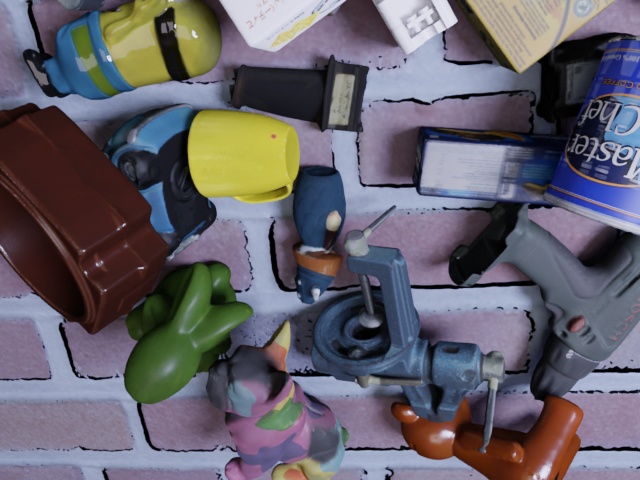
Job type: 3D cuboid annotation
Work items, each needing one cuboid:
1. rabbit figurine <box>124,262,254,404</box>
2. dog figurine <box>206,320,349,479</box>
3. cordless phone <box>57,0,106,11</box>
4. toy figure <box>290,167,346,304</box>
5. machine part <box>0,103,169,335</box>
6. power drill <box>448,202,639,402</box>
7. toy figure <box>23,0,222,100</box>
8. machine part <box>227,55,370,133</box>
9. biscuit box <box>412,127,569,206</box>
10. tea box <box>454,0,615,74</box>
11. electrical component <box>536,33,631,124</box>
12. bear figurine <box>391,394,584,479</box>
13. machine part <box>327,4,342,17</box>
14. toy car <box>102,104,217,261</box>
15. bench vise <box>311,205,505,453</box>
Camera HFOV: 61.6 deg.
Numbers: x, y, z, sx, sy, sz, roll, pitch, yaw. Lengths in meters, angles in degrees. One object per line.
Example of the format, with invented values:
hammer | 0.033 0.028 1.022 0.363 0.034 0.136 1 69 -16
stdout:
rabbit figurine | -0.144 0.105 0.589 0.121 0.170 0.159 42 111 -13
dog figurine | -0.039 0.192 0.619 0.191 0.108 0.219 10 132 -11
cordless phone | -0.236 -0.293 0.431 0.184 0.089 0.146 29 129 -12
toy figure | -0.002 -0.001 0.589 0.058 0.064 0.154 0 113 -6
machine part | -0.257 -0.013 0.533 0.201 0.087 0.201 48 144 2
power drill | 0.246 0.063 0.588 0.207 0.086 0.232 32 113 -4
toy figure | -0.183 -0.182 0.518 0.180 0.082 0.089 -21 130 6
machine part | -0.022 -0.148 0.542 0.139 0.039 0.084 4 122 1
biscuit box | 0.199 -0.074 0.540 0.203 0.063 0.059 5 113 2
tea box | 0.159 -0.243 0.466 0.098 0.068 0.169 -35 107 18
electrical component | 0.269 -0.156 0.505 0.119 0.048 0.074 -10 113 9
bear figurine | 0.195 0.230 0.652 0.196 0.132 0.120 21 149 40
machine part | 0.028 -0.285 0.455 0.079 0.079 0.243 33 112 -9
toy car | -0.176 -0.065 0.565 0.103 0.109 0.161 17 129 24
bench vise | 0.081 0.093 0.574 0.224 0.129 0.240 9 130 33
